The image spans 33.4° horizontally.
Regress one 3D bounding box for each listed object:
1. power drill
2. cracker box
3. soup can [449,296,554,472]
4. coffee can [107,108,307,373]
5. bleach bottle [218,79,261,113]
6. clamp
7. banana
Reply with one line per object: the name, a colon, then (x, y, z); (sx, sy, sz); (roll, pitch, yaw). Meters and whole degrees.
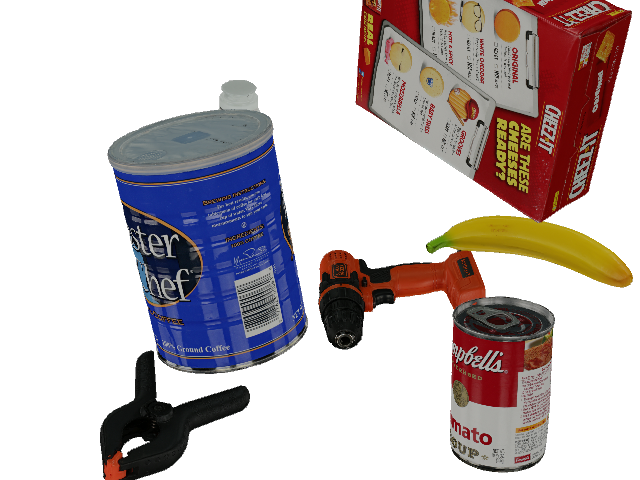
power drill: (0.091, 0.063, 1.223); (0.187, 0.057, 0.184); (-1, 28, -1)
cracker box: (0.125, -0.140, 0.836); (0.072, 0.164, 0.214); (-29, 49, -31)
soup can: (0.123, 0.098, 0.732); (0.068, 0.102, 0.068); (-1, 20, 0)
coffee can: (-0.069, -0.001, 0.679); (0.103, 0.140, 0.103); (-9, 22, 3)
bleach bottle: (-0.071, -0.023, 0.923); (0.068, 0.251, 0.102); (-6, 35, -13)
clamp: (-0.158, 0.162, 0.994); (0.120, 0.039, 0.171); (18, 29, 25)
banana: (0.207, 0.008, 1.039); (0.198, 0.037, 0.069); (8, 47, 22)
